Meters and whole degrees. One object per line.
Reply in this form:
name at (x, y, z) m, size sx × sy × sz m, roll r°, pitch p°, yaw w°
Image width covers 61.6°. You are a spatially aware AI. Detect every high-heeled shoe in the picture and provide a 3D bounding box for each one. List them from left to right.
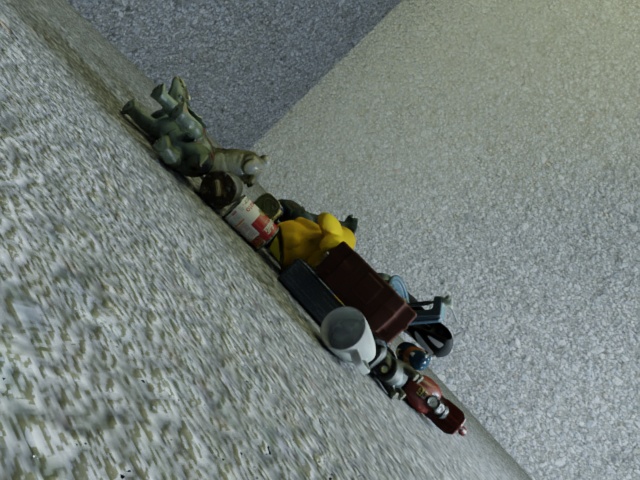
high-heeled shoe at (0.227, 0.171, 1.282) m, size 0.249 × 0.086 × 0.145 m, roll 61°, pitch -24°, yaw 20°

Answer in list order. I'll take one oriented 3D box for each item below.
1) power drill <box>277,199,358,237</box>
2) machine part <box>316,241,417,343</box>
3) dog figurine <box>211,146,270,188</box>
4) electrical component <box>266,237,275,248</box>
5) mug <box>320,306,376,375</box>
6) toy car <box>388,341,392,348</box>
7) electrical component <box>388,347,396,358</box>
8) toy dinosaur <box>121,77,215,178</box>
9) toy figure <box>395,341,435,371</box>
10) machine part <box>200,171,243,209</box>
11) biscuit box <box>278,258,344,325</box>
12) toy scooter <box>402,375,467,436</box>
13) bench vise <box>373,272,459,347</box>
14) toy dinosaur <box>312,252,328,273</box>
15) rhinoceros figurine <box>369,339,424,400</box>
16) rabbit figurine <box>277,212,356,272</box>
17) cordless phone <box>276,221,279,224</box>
power drill at (-0.013, -0.055, 1.398) m, size 0.207 × 0.086 × 0.232 m, roll 19°, pitch 9°, yaw -13°
machine part at (0.088, 0.103, 1.047) m, size 0.201 × 0.087 × 0.201 m, roll 45°, pitch 1°, yaw 8°
dog figurine at (-0.244, -0.216, 1.374) m, size 0.190 × 0.172 × 0.121 m, roll 53°, pitch -11°, yaw -22°
electrical component at (-0.109, -0.007, 1.331) m, size 0.021 × 0.063 × 0.094 m, roll 41°, pitch 10°, yaw 13°
mug at (0.062, 0.181, 0.924) m, size 0.110 × 0.081 × 0.107 m, roll 59°, pitch 3°, yaw 40°
toy car at (0.148, 0.240, 1.426) m, size 0.053 × 0.089 × 0.202 m, roll 46°, pitch 0°, yaw -13°
electrical component at (0.153, 0.280, 1.285) m, size 0.119 × 0.048 × 0.075 m, roll 44°, pitch 2°, yaw 4°
toy dinosaur at (-0.281, -0.202, 1.114) m, size 0.192 × 0.131 × 0.405 m, roll 43°, pitch 9°, yaw -51°
toy figure at (0.215, 0.266, 1.225) m, size 0.154 × 0.064 × 0.057 m, roll 167°, pitch -94°, yaw -83°
machine part at (-0.210, -0.110, 1.160) m, size 0.079 × 0.079 × 0.243 m, roll 46°, pitch 1°, yaw -9°
biscuit box at (0.006, 0.126, 1.064) m, size 0.203 × 0.063 × 0.059 m, roll 46°, pitch 0°, yaw 15°
toy scooter at (0.260, 0.371, 1.193) m, size 0.183 × 0.075 × 0.135 m, roll 48°, pitch -7°, yaw -39°
bench vise at (0.177, 0.167, 1.192) m, size 0.128 × 0.241 × 0.224 m, roll 54°, pitch 38°, yaw -37°
toy dinosaur at (0.008, 0.088, 1.418) m, size 0.198 × 0.105 × 0.471 m, roll 49°, pitch 6°, yaw -9°
rhinoceros figurine at (0.139, 0.256, 1.079) m, size 0.112 × 0.073 × 0.190 m, roll 49°, pitch 3°, yaw 33°
rabbit figurine at (-0.002, -0.004, 1.164) m, size 0.162 × 0.173 × 0.122 m, roll 123°, pitch -36°, yaw -66°
cordless phone at (-0.119, -0.018, 1.502) m, size 0.146 × 0.089 × 0.184 m, roll 44°, pitch 13°, yaw -51°
